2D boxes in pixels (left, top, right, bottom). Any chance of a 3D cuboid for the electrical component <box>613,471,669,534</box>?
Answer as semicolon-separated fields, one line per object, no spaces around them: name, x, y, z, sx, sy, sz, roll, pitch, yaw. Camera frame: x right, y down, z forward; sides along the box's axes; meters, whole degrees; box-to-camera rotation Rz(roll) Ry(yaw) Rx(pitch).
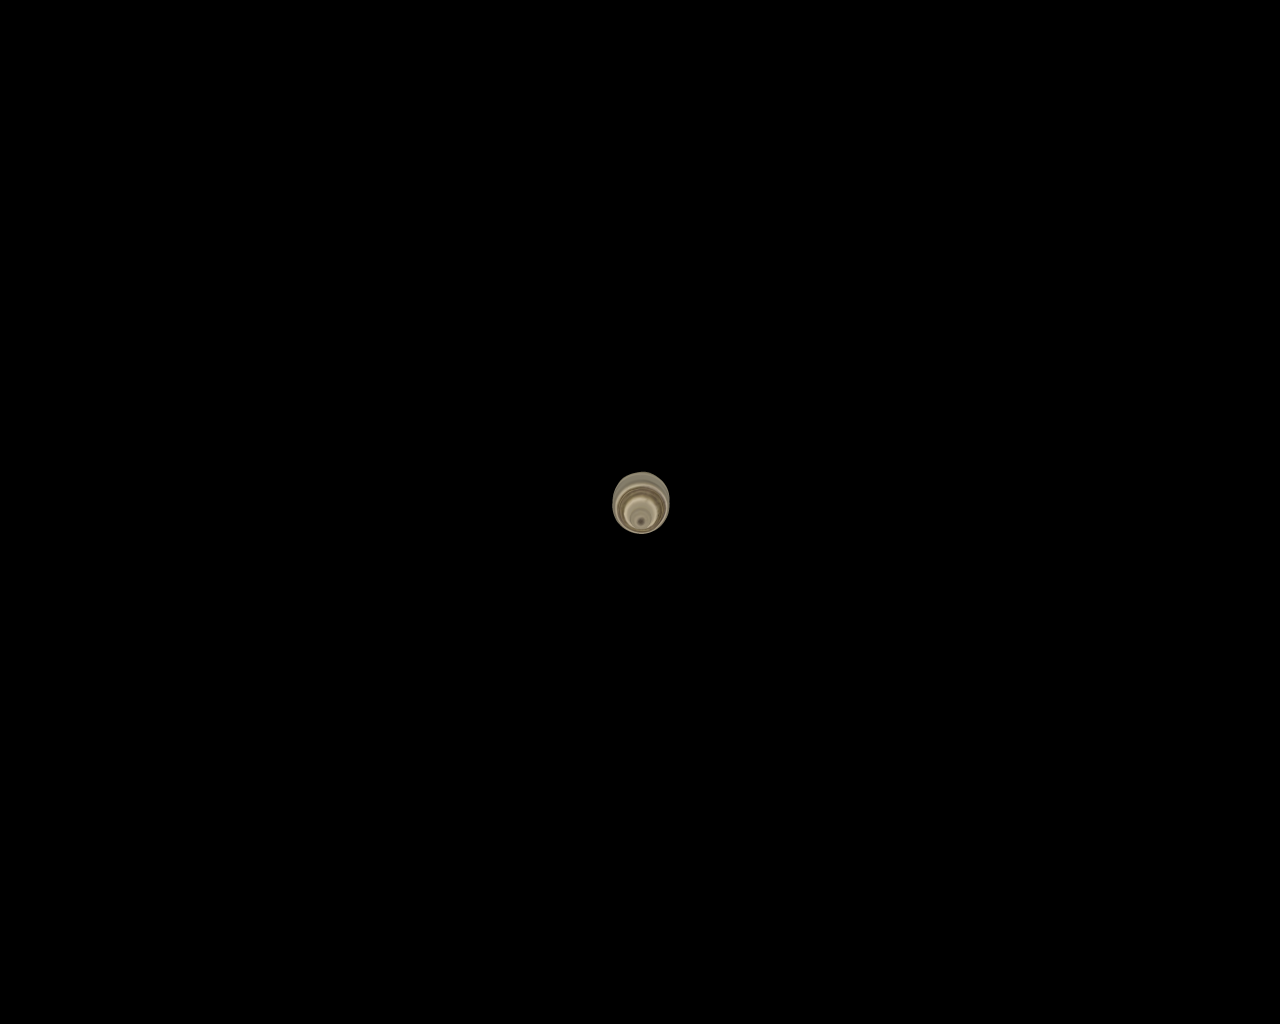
electrical component;0.001;-0.003;0.650;0.035;0.035;0.061;0;16;0
